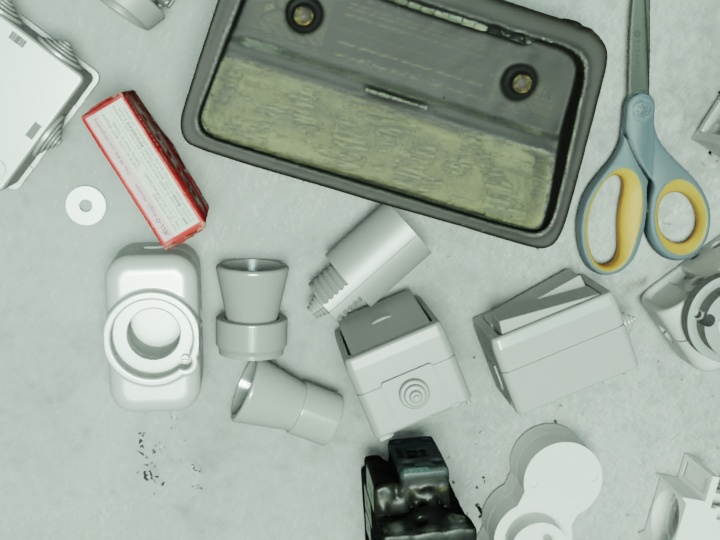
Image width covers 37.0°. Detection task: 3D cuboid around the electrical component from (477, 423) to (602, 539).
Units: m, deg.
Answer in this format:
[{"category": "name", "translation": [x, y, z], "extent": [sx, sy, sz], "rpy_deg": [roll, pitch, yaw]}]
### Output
[{"category": "electrical component", "translation": [0.111, 0.173, 0.694], "extent": [0.052, 0.073, 0.138], "rpy_deg": [25, 97, -10]}]

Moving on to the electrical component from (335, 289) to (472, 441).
[{"category": "electrical component", "translation": [0.024, 0.055, 0.651], "extent": [0.062, 0.096, 0.061], "rpy_deg": [-23, 102, -2]}]

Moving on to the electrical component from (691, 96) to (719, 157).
[{"category": "electrical component", "translation": [0.274, -0.075, 0.626], "extent": [0.089, 0.150, 0.061], "rpy_deg": [30, 97, -11]}]

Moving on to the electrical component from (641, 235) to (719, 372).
[{"category": "electrical component", "translation": [0.239, 0.018, 0.689], "extent": [0.095, 0.053, 0.059], "rpy_deg": [-37, 102, 2]}]

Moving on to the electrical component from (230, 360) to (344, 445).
[{"category": "electrical component", "translation": [-0.043, 0.085, 0.678], "extent": [0.065, 0.044, 0.044], "rpy_deg": [22, 98, -15]}]

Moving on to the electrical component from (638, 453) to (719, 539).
[{"category": "electrical component", "translation": [0.230, 0.171, 0.723], "extent": [0.064, 0.042, 0.081], "rpy_deg": [13, 100, -10]}]

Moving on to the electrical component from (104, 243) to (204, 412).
[{"category": "electrical component", "translation": [-0.124, 0.035, 0.650], "extent": [0.054, 0.059, 0.095], "rpy_deg": [-1, 101, -6]}]

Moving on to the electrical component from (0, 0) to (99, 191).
[{"category": "electrical component", "translation": [-0.214, -0.104, 0.619], "extent": [0.100, 0.048, 0.099], "rpy_deg": [37, 95, -12]}]

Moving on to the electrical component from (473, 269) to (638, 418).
[{"category": "electrical component", "translation": [0.126, 0.040, 0.677], "extent": [0.096, 0.061, 0.061], "rpy_deg": [-22, 102, -2]}]

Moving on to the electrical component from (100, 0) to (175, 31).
[{"category": "electrical component", "translation": [-0.123, -0.172, 0.618], "extent": [0.066, 0.048, 0.055], "rpy_deg": [34, 88, -11]}]

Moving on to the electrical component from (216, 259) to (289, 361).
[{"category": "electrical component", "translation": [-0.066, 0.024, 0.662], "extent": [0.045, 0.045, 0.055], "rpy_deg": [1, 101, -6]}]

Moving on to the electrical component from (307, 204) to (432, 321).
[{"category": "electrical component", "translation": [0.000, 0.000, 0.665], "extent": [0.081, 0.043, 0.043], "rpy_deg": [-42, 102, 3]}]
